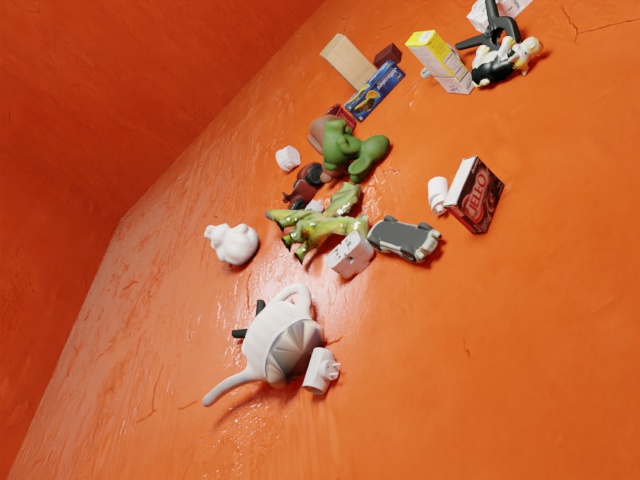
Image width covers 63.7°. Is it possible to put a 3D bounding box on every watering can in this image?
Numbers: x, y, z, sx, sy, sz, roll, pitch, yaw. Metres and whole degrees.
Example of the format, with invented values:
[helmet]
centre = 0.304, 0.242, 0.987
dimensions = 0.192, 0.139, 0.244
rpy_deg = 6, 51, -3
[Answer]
[watering can]
centre = -0.116, 0.249, 1.110
dimensions = 0.350, 0.103, 0.225
rpy_deg = -55, 28, -9

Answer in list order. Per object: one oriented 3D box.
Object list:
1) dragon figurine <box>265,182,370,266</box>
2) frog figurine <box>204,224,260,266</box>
[dragon figurine]
centre = 0.004, -0.067, 1.329
dimensions = 0.244, 0.120, 0.416
rpy_deg = -32, 32, -7
[frog figurine]
centre = -0.272, 0.002, 1.591
dimensions = 0.136, 0.157, 0.125
rpy_deg = -46, 29, 11
